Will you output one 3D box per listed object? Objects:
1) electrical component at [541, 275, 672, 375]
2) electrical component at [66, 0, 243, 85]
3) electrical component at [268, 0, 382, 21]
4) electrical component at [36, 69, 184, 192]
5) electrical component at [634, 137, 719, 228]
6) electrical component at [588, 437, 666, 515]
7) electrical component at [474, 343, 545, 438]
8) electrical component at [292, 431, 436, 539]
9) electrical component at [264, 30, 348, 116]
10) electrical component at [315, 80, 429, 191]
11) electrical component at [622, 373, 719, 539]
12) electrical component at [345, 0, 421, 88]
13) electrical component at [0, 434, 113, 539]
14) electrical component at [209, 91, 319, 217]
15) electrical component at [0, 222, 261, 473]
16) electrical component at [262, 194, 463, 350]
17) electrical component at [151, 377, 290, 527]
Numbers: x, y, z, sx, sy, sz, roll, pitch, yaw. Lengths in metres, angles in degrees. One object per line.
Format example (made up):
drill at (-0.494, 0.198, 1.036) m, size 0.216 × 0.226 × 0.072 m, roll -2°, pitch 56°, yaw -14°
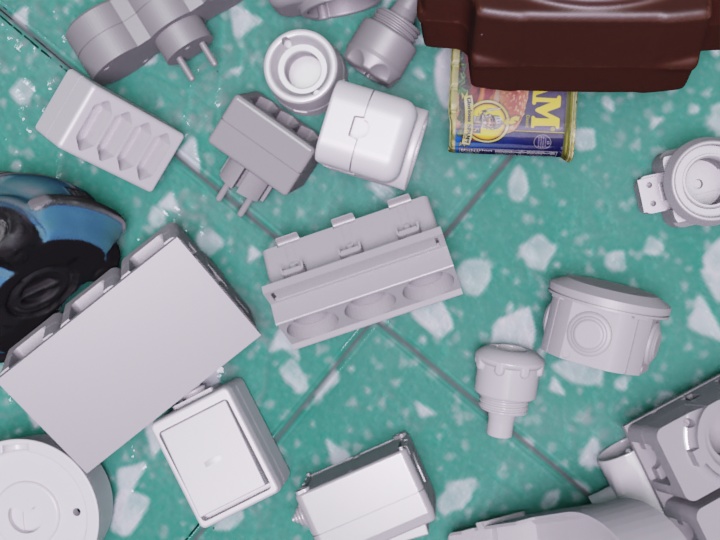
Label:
electrical component at (0.161, 0.035, 0.712) m, size 0.080 × 0.080 × 0.051 m, roll 12°, pitch 97°, yaw 4°
electrical component at (-0.126, -0.166, 0.742) m, size 0.138 × 0.052 × 0.073 m, roll -32°, pitch 89°, yaw 5°
electrical component at (-0.018, -0.207, 0.732) m, size 0.095 × 0.054 × 0.059 m, roll -11°, pitch 91°, yaw 5°
electrical component at (-0.180, -0.102, 0.742) m, size 0.076 × 0.083 × 0.047 m, roll 34°, pitch 95°, yaw 41°
electrical component at (0.227, -0.058, 0.715) m, size 0.078 × 0.057 × 0.058 m, roll -12°, pitch 91°, yaw 5°
electrical component at (0.182, 0.162, 0.731) m, size 0.079 × 0.043 × 0.077 m, roll -28°, pitch 89°, yaw 5°
electrical component at (0.099, 0.083, 0.736) m, size 0.048 × 0.048 × 0.062 m, roll 7°, pitch 99°, yaw 4°
electrical component at (0.001, 0.161, 0.735) m, size 0.096 × 0.062 × 0.061 m, roll -24°, pitch 90°, yaw 5°
electrical component at (-0.038, -0.136, 0.738) m, size 0.055 × 0.047 × 0.055 m, roll 0°, pitch 91°, yaw 4°
electrical component at (0.010, -0.087, 0.712) m, size 0.059 × 0.095 × 0.053 m, roll 17°, pitch 93°, yaw 4°
electrical component at (0.282, 0.107, 0.691) m, size 0.186 × 0.060 × 0.105 m, roll -26°, pitch 89°, yaw -10°
electrical component at (0.020, -0.160, 0.735) m, size 0.043 × 0.043 × 0.062 m, roll 32°, pitch 92°, yaw 3°
electrical component at (-0.227, 0.167, 0.754) m, size 0.108 × 0.060 × 0.108 m, roll 0°, pitch 91°, yaw 4°
electrical component at (-0.072, -0.073, 0.744) m, size 0.066 × 0.047 × 0.076 m, roll 35°, pitch 107°, yaw 3°
electrical component at (-0.156, 0.050, 0.734) m, size 0.150 × 0.061 × 0.089 m, roll -38°, pitch 109°, yaw 0°
electrical component at (0.000, 0.000, 0.727) m, size 0.121 × 0.078 × 0.063 m, roll -19°, pitch 61°, yaw 5°
electrical component at (-0.099, 0.120, 0.743) m, size 0.062 × 0.061 × 0.096 m, roll -27°, pitch 89°, yaw 5°
